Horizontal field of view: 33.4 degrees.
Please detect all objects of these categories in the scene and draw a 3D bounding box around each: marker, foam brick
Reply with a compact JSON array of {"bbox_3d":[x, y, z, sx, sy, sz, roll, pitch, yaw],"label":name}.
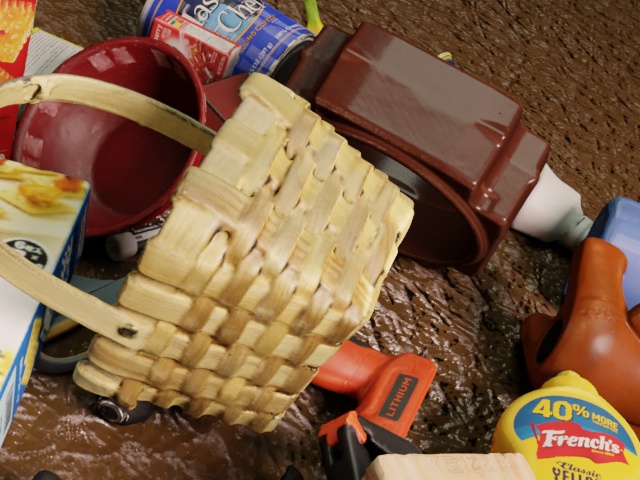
[{"bbox_3d":[-0.109,-0.007,0.812,0.120,0.020,0.020,-18,52,-45],"label":"marker"},{"bbox_3d":[-0.076,-0.094,0.851,0.051,0.053,0.078,47,32,7],"label":"foam brick"}]

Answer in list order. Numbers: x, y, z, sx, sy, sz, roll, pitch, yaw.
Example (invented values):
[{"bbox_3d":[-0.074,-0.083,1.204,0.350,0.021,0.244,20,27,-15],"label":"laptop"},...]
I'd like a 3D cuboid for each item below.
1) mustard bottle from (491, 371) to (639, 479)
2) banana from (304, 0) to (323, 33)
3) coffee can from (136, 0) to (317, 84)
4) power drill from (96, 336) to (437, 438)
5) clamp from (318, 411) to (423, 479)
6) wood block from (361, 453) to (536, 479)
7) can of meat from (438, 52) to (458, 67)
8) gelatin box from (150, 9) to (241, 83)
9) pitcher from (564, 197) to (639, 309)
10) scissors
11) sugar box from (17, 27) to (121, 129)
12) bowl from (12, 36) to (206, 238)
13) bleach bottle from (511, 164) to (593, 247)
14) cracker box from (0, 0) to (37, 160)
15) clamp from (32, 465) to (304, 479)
[{"bbox_3d":[0.154,0.145,0.664,0.096,0.058,0.191,14,31,5],"label":"mustard bottle"},{"bbox_3d":[0.010,-0.142,1.028,0.037,0.069,0.198,-21,55,5],"label":"banana"},{"bbox_3d":[-0.084,-0.180,0.986,0.140,0.103,0.102,34,36,15],"label":"coffee can"},{"bbox_3d":[-0.030,0.088,0.696,0.188,0.057,0.184,30,43,7],"label":"power drill"},{"bbox_3d":[0.054,0.179,0.605,0.171,0.039,0.120,47,33,-6],"label":"clamp"},{"bbox_3d":[0.079,0.204,0.472,0.090,0.091,0.206,5,39,-26],"label":"wood block"},{"bbox_3d":[0.107,-0.107,0.973,0.102,0.057,0.084,-37,72,-13],"label":"can of meat"},{"bbox_3d":[-0.117,-0.144,0.930,0.073,0.089,0.030,28,37,5],"label":"gelatin box"},{"bbox_3d":[0.342,0.051,0.911,0.243,0.145,0.149,25,5,6],"label":"pitcher"},{"bbox_3d":[-0.148,0.027,0.747,0.096,0.016,0.201,30,34,9],"label":"scissors"},{"bbox_3d":[-0.179,-0.110,0.887,0.176,0.048,0.093,26,34,-3],"label":"sugar box"},{"bbox_3d":[-0.146,-0.068,0.793,0.162,0.162,0.055,47,1,30],"label":"bowl"},{"bbox_3d":[0.164,-0.079,1.036,0.251,0.068,0.102,40,40,18],"label":"bleach bottle"},{"bbox_3d":[-0.273,-0.166,0.755,0.071,0.214,0.164,-13,49,-40],"label":"cracker box"},{"bbox_3d":[-0.067,0.197,0.546,0.164,0.036,0.210,9,38,-21],"label":"clamp"}]
